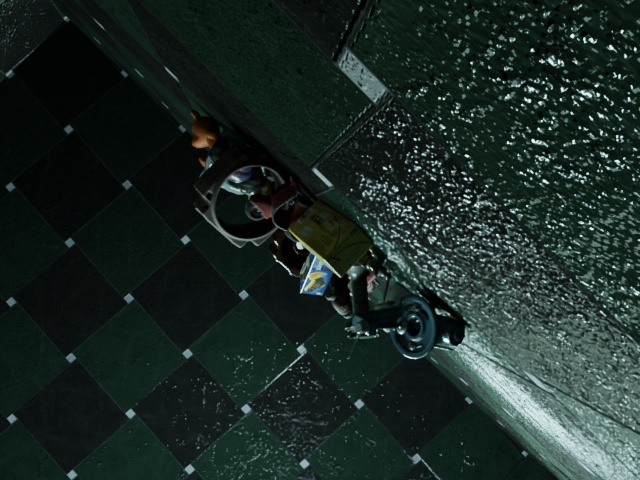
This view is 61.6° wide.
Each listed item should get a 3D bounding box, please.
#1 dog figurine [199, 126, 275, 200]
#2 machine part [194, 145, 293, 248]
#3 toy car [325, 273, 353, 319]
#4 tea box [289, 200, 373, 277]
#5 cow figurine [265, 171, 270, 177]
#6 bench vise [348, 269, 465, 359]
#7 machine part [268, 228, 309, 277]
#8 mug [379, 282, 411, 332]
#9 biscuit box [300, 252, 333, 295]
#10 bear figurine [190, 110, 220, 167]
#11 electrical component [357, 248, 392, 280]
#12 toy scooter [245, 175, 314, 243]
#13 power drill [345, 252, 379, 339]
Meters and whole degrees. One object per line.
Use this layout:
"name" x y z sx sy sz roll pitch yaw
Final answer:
"dog figurine" -0.168 -0.159 1.312 0.219 0.108 0.191 27 149 -10
"machine part" -0.167 -0.098 1.224 0.200 0.201 0.087 47 177 -35
"toy car" 0.052 0.116 1.379 0.089 0.053 0.202 46 -161 -24
"tea box" 0.019 -0.007 1.103 0.068 0.098 0.170 47 177 -36
"cow figurine" -0.211 -0.202 1.544 0.167 0.068 0.098 39 159 20
"bench vise" 0.148 0.155 1.041 0.240 0.128 0.224 3 -164 -38
"machine part" -0.043 0.003 1.351 0.179 0.179 0.056 46 179 -34
"mug" 0.185 0.174 1.295 0.109 0.107 0.081 47 177 -19
"biscuit box" 0.003 0.053 1.264 0.063 0.059 0.202 9 141 -11
"bear figurine" -0.305 -0.262 1.477 0.196 0.132 0.120 35 169 29
"electrical component" 0.105 0.039 1.114 0.078 0.045 0.102 33 -179 -22
"toy scooter" -0.061 -0.074 1.180 0.183 0.135 0.075 26 -149 -31
"power drill" 0.097 0.121 1.250 0.086 0.207 0.231 1 157 8
